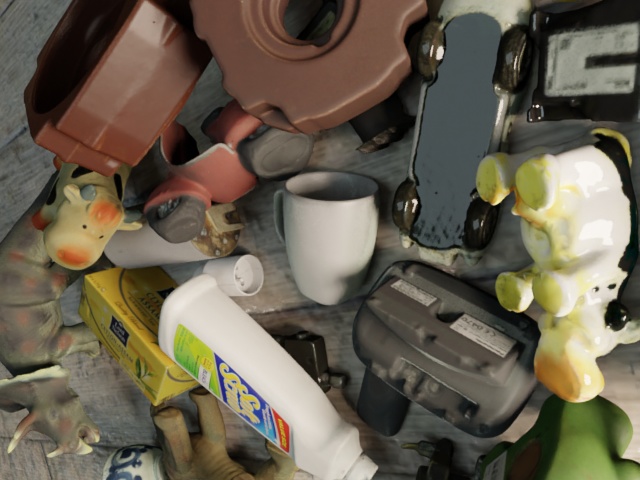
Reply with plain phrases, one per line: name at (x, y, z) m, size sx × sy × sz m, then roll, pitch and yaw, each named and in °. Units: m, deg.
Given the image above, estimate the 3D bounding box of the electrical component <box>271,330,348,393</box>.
electrical component at (-0.014, 0.125, 0.554) m, size 0.094 × 0.021 × 0.063 m, roll -1°, pitch 99°, yaw 38°

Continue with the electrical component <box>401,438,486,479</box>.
electrical component at (0.107, 0.223, 0.473) m, size 0.078 × 0.045 × 0.102 m, roll 4°, pitch 108°, yaw 8°

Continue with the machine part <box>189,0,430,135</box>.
machine part at (-0.009, -0.170, 0.399) m, size 0.180 × 0.056 × 0.179 m, roll 1°, pitch 96°, yaw 13°

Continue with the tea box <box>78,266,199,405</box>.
tea box at (-0.202, 0.104, 0.648) m, size 0.170 × 0.098 × 0.068 m, roll 37°, pitch 121°, yaw 24°

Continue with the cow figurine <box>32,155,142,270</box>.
cow figurine at (-0.250, -0.048, 0.590) m, size 0.127 × 0.085 × 0.195 m, roll -34°, pitch 40°, yaw 27°

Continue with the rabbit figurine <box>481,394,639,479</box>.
rabbit figurine at (0.200, 0.203, 0.342) m, size 0.170 × 0.159 × 0.121 m, roll 36°, pitch 112°, yaw 8°

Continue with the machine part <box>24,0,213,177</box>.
machine part at (-0.196, -0.177, 0.525) m, size 0.201 × 0.087 × 0.201 m, roll -53°, pitch 43°, yaw 11°

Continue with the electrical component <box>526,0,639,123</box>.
electrical component at (0.184, -0.106, 0.314) m, size 0.119 × 0.048 × 0.074 m, roll 8°, pitch 106°, yaw 49°

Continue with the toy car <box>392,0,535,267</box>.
toy car at (0.104, -0.076, 0.395) m, size 0.074 × 0.056 × 0.201 m, roll 16°, pitch 111°, yaw 27°

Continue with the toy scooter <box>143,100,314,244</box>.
toy scooter at (-0.098, -0.090, 0.515) m, size 0.184 × 0.075 × 0.135 m, roll -34°, pitch 51°, yaw 5°

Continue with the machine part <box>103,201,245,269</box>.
machine part at (-0.173, -0.009, 0.612) m, size 0.243 × 0.079 × 0.079 m, roll -9°, pitch 95°, yaw 38°

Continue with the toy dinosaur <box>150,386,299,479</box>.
toy dinosaur at (-0.071, 0.312, 0.597) m, size 0.472 × 0.105 × 0.198 m, roll 25°, pitch 123°, yaw 41°

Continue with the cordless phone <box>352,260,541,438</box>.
cordless phone at (0.090, 0.122, 0.450) m, size 0.147 × 0.089 × 0.184 m, roll 29°, pitch 128°, yaw 28°

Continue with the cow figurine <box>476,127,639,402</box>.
cow figurine at (0.170, 0.016, 0.352) m, size 0.068 × 0.098 × 0.167 m, roll -166°, pitch 61°, yaw -70°

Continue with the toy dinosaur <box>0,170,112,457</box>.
toy dinosaur at (-0.390, 0.088, 0.731) m, size 0.131 × 0.192 × 0.404 m, roll -6°, pitch 98°, yaw 37°

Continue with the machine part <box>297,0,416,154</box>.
machine part at (0.024, -0.135, 0.455) m, size 0.084 × 0.039 × 0.139 m, roll -42°, pitch 72°, yaw 28°

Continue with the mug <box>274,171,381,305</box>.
mug at (-0.001, -0.001, 0.479) m, size 0.110 × 0.081 × 0.107 m, roll 15°, pitch 117°, yaw 33°
